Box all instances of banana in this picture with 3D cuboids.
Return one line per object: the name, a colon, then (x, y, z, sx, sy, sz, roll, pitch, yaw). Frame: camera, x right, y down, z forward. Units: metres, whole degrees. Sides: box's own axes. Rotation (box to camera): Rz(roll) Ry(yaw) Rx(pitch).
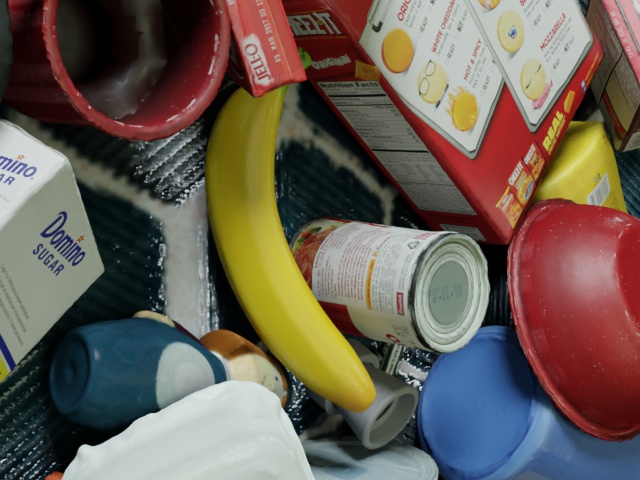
banana: (-0.022, 0.000, 0.568, 0.037, 0.070, 0.198, -21, 100, -76)

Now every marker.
marker: (0.044, 0.071, 0.677, 0.020, 0.020, 0.121, 30, 75, -41)

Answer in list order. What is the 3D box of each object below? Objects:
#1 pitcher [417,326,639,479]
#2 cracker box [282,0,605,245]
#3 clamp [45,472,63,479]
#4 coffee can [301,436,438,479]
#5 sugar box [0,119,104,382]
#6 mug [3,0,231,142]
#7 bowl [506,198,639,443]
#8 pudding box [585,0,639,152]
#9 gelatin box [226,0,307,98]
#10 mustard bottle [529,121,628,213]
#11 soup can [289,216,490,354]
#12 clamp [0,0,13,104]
pitcher: (0.186, 0.134, 0.746, 0.242, 0.145, 0.149, 27, 45, -39)
cracker box: (0.074, -0.126, 0.642, 0.213, 0.072, 0.164, 47, 63, -35)
clamp: (-0.127, 0.222, 0.526, 0.164, 0.036, 0.210, 18, 79, -53)
coffee can: (0.017, 0.196, 0.611, 0.102, 0.103, 0.140, -10, 103, -42)
sugar box: (-0.167, 0.042, 0.434, 0.176, 0.048, 0.093, -53, 162, -27)
mug: (-0.102, -0.103, 0.473, 0.093, 0.082, 0.117, -22, 111, -39)
bowl: (0.189, 0.041, 0.666, 0.161, 0.055, 0.162, 20, 58, -36)
pudding box: (0.213, -0.120, 0.732, 0.113, 0.039, 0.090, 69, 3, -74)
gelatin box: (-0.041, -0.115, 0.525, 0.030, 0.089, 0.073, -22, 113, -8)
mustard bottle: (0.197, 0.015, 0.784, 0.096, 0.058, 0.191, -46, 124, -35)
soup can: (0.036, 0.024, 0.606, 0.068, 0.102, 0.068, -7, 100, -44)
clamp: (-0.142, -0.104, 0.418, 0.039, 0.120, 0.171, -10, 107, -57)
